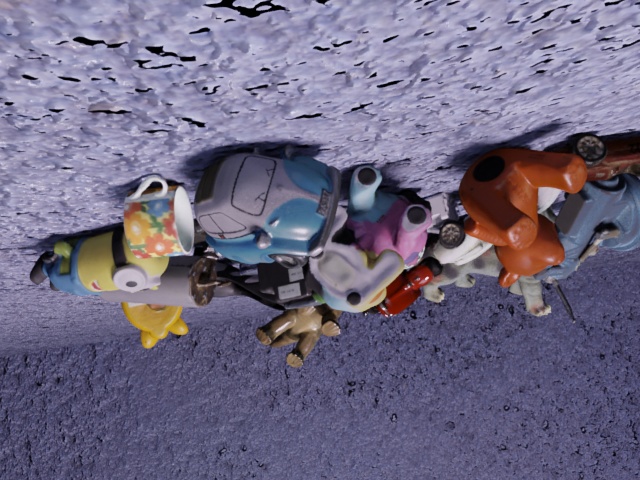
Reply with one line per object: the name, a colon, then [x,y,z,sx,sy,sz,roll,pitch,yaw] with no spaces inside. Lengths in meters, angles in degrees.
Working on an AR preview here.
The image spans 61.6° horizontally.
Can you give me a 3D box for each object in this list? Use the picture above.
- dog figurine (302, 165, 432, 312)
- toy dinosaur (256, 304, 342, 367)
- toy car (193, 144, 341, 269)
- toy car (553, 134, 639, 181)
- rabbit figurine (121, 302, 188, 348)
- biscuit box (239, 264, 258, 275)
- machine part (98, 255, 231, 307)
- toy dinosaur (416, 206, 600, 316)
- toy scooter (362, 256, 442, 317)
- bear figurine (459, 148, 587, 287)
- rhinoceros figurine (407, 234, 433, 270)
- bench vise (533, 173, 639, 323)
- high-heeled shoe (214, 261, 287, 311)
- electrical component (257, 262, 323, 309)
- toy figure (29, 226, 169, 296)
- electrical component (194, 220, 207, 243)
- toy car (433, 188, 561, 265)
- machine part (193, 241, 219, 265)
dog figurine: [0.071,0.009,0.672,0.109,0.191,0.219,35,176,15]
toy dinosaur: [-0.022,0.151,1.063,0.471,0.105,0.198,-38,-176,46]
toy car: [-0.065,-0.037,0.514,0.162,0.109,0.102,-4,152,42]
toy car: [0.364,-0.096,0.626,0.202,0.053,0.089,-7,166,-3]
rabbit figurine: [-0.292,0.104,0.965,0.122,0.162,0.173,-22,-167,-20]
biscuit box: [-0.047,0.026,0.913,0.063,0.059,0.202,-18,166,36]
machine part: [-0.245,0.058,0.801,0.243,0.079,0.079,1,172,18]
toy dinosaur: [0.296,0.018,0.957,0.405,0.192,0.131,3,-159,15]
toy scooter: [0.124,0.096,0.949,0.135,0.075,0.184,-35,177,-34]
bear figurine: [0.242,-0.012,0.623,0.195,0.120,0.132,49,175,-35]
rhinoceros figurine: [0.214,0.024,1.097,0.190,0.073,0.112,-6,158,-2]
bench vise: [0.413,-0.019,0.766,0.241,0.129,0.223,-12,130,-11]
high-heeled shoe: [-0.156,0.103,0.991,0.249,0.145,0.086,-22,133,13]
electrical component: [-0.028,0.023,0.723,0.115,0.134,0.058,-14,167,38]
toy figure: [-0.285,0.027,0.699,0.180,0.089,0.082,-3,-177,18]
electrical component: [-0.175,-0.011,0.731,0.094,0.021,0.063,-12,169,17]
toy car: [0.245,-0.032,0.740,0.202,0.056,0.073,-40,153,29]
machine part: [-0.154,0.012,0.825,0.084,0.039,0.139,-7,169,-38]
